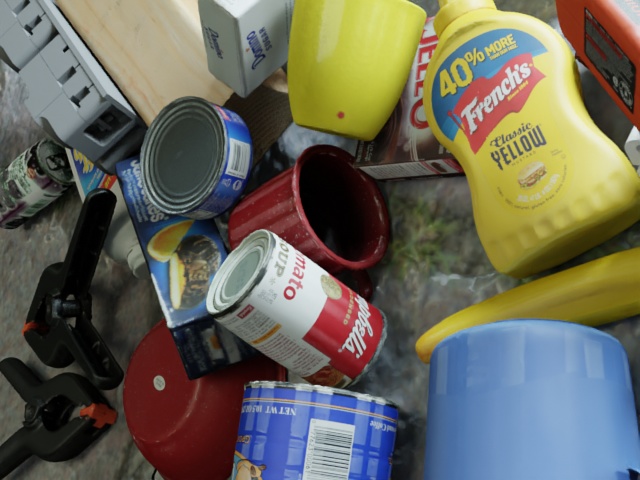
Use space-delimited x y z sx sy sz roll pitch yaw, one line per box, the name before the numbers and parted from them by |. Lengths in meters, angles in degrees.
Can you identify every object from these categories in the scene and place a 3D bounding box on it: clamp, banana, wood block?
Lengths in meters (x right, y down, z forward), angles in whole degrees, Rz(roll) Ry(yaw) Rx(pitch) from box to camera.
clamp | -0.251 0.168 0.952 0.172 0.039 0.120 -1 75 44
banana | 0.142 0.034 0.605 0.198 0.069 0.037 -24 76 45
wood block | -0.116 -0.157 0.874 0.090 0.090 0.206 -49 63 21
clamp | -0.214 0.068 0.921 0.210 0.036 0.164 -36 56 52

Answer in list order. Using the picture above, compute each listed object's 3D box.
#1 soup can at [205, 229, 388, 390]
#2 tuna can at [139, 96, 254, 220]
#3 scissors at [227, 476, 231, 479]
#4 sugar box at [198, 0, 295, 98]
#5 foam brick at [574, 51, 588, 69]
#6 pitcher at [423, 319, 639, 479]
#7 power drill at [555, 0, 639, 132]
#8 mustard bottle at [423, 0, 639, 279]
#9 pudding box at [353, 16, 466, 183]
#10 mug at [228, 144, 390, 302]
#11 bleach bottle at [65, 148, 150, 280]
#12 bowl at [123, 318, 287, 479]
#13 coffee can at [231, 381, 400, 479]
soup can | -0.015 0.048 0.698 0.069 0.102 0.068 -42 25 25
tuna can | -0.089 -0.058 0.768 0.086 0.033 0.086 -8 76 37
scissors | -0.101 0.248 0.789 0.202 0.016 0.096 -40 52 29
sugar box | -0.010 -0.190 0.766 0.048 0.093 0.176 41 69 20
foam brick | 0.193 -0.133 0.632 0.051 0.052 0.078 5 77 45
pitcher | 0.119 0.166 0.537 0.145 0.149 0.243 104 170 -66
power drill | 0.221 -0.141 0.547 0.187 0.057 0.184 -23 50 -1
mustard bottle | 0.116 -0.080 0.652 0.096 0.058 0.192 -31 67 24
pudding box | 0.076 -0.099 0.740 0.090 0.039 0.113 -2 72 44
mug | -0.005 0.001 0.755 0.082 0.093 0.117 -28 93 40
bleach bottle | -0.178 -0.076 0.963 0.103 0.068 0.251 -40 53 23
bowl | -0.102 0.113 0.818 0.162 0.055 0.162 -19 62 39
coffee can | -0.008 0.167 0.671 0.103 0.102 0.140 -6 70 43
